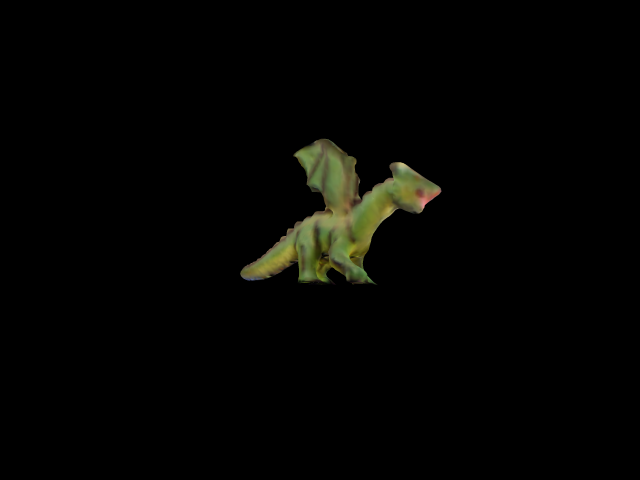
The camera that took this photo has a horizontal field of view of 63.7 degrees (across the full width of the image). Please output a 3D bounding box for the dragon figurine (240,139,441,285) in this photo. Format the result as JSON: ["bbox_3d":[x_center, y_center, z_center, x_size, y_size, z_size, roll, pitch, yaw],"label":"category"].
[{"bbox_3d":[0.003,-0.043,0.850,0.409,0.243,0.122,-1,-4,37],"label":"dragon figurine"}]
